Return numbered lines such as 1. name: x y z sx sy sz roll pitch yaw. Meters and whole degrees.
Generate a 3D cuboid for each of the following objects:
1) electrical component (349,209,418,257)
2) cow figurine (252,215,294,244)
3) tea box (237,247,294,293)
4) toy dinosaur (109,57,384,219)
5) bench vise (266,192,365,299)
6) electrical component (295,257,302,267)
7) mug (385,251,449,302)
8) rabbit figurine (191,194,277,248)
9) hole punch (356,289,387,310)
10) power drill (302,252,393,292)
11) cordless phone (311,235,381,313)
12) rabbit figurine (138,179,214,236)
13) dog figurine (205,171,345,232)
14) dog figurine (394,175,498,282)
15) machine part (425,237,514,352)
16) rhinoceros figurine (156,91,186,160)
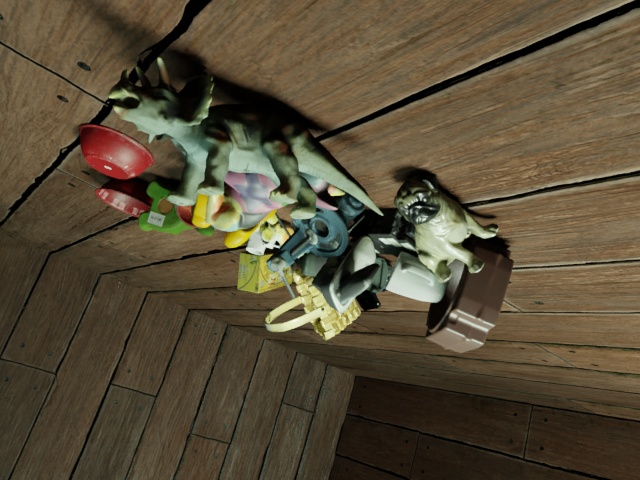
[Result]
1. electrical component: 0.142 -0.011 1.063 0.134 0.058 0.114 1 157 40
2. cow figurine: -0.142 -0.034 1.229 0.167 0.068 0.098 35 160 -33
3. tea box: -0.137 0.074 1.389 0.068 0.098 0.169 8 -174 27
4. toy dinosaur: -0.096 -0.139 0.785 0.405 0.192 0.131 7 169 -23
5. bench vise: -0.027 -0.004 1.002 0.224 0.240 0.128 -22 105 44
6. electrical component: -0.049 0.055 1.471 0.094 0.021 0.063 11 160 20
7. mug: 0.191 0.073 1.025 0.107 0.081 0.109 23 160 3
8. rabbit figurine: -0.159 -0.074 1.049 0.173 0.162 0.122 6 155 -26
9. hole punch: 0.133 0.109 1.391 0.115 0.092 0.142 56 161 -2
10. power drill: 0.083 0.062 1.193 0.232 0.086 0.207 7 -173 -12
11. cordless phone: 0.073 0.048 0.981 0.089 0.146 0.184 39 155 -6
12. rabbit figurine: -0.322 -0.069 1.273 0.159 0.121 0.170 8 178 7
13. dog figurine: -0.072 -0.078 0.911 0.219 0.191 0.108 18 -154 6
14. dog figurine: 0.184 -0.030 0.932 0.190 0.121 0.172 36 146 -17
15. machine part: 0.284 0.107 1.045 0.087 0.201 0.201 21 162 1
16. rhinoceros figurine: -0.218 -0.178 0.898 0.112 0.073 0.190 23 165 16
